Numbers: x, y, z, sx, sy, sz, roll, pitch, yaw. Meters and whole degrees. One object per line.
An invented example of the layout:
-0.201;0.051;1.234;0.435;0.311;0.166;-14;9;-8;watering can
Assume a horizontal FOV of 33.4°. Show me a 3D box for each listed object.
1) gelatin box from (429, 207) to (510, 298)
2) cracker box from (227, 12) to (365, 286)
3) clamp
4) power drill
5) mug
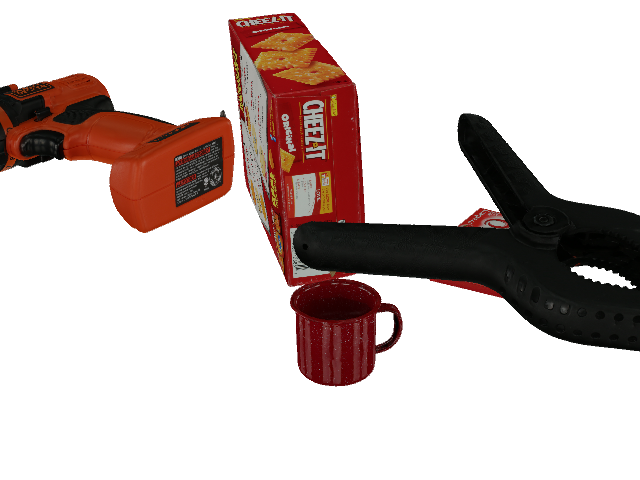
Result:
0.130;0.009;0.765;0.073;0.030;0.089;15;27;28;gelatin box
-0.022;-0.085;0.899;0.072;0.164;0.214;-9;28;-9;cracker box
0.102;0.006;0.545;0.164;0.036;0.210;-30;46;-32;clamp
-0.167;-0.061;0.715;0.188;0.057;0.184;19;32;29;power drill
0.028;0.095;1.103;0.117;0.081;0.093;-7;26;-12;mug
